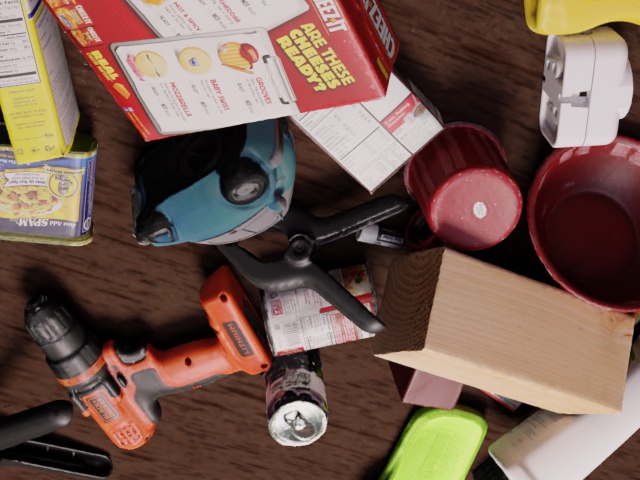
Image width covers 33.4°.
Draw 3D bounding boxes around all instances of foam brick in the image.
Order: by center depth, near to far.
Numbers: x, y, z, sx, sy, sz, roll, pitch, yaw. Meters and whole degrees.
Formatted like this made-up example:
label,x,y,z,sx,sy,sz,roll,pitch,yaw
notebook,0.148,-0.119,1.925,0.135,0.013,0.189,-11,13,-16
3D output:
label,x,y,z,sx,sy,sz,roll,pitch,yaw
foam brick,0.101,0.115,1.003,0.053,0.078,0.051,12,115,-14

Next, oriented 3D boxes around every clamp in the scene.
label,x,y,z,sx,sy,sz,roll,pitch,yaw
clamp,-0.006,0.001,0.925,0.171,0.039,0.120,18,78,12
clamp,-0.306,0.186,0.991,0.210,0.036,0.165,2,148,-3

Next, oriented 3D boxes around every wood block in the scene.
label,x,y,z,sx,sy,sz,roll,pitch,yaw
wood block,0.161,0.083,0.933,0.205,0.090,0.091,19,74,-23

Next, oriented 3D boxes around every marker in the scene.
label,x,y,z,sx,sy,sz,roll,pitch,yaw
marker,0.092,0.004,0.973,0.121,0.020,0.020,13,117,-14

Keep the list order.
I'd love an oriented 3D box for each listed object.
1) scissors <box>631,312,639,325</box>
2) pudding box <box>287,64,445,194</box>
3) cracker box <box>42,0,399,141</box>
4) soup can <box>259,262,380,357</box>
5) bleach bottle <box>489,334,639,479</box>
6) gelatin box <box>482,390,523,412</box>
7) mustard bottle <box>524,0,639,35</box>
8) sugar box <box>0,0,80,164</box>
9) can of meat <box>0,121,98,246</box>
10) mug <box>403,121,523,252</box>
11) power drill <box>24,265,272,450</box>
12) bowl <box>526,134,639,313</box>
label,x,y,z,sx,sy,sz,roll,pitch,yaw
scissors,0.302,0.011,1.005,0.096,0.016,0.202,26,113,-21
pudding box,0.036,-0.107,0.894,0.090,0.039,0.113,-41,114,16
cracker box,-0.072,-0.164,0.769,0.214,0.072,0.164,-7,136,27
soup can,0.001,0.064,0.968,0.102,0.068,0.068,-12,120,0
bleach bottle,0.282,0.154,1.019,0.251,0.102,0.068,-38,96,0
gelatin box,0.191,0.116,1.042,0.073,0.030,0.089,34,113,-23
mustard bottle,0.261,-0.215,0.847,0.191,0.058,0.096,-4,105,-6
sugar box,-0.224,-0.156,0.802,0.048,0.093,0.176,-10,119,0
can of meat,-0.236,-0.047,0.883,0.102,0.057,0.084,5,116,-11
mug,0.117,-0.035,0.918,0.093,0.081,0.117,37,109,-24
power drill,-0.152,0.094,0.974,0.188,0.057,0.184,-24,123,10
bowl,0.250,-0.010,0.936,0.162,0.162,0.055,2,163,-9
